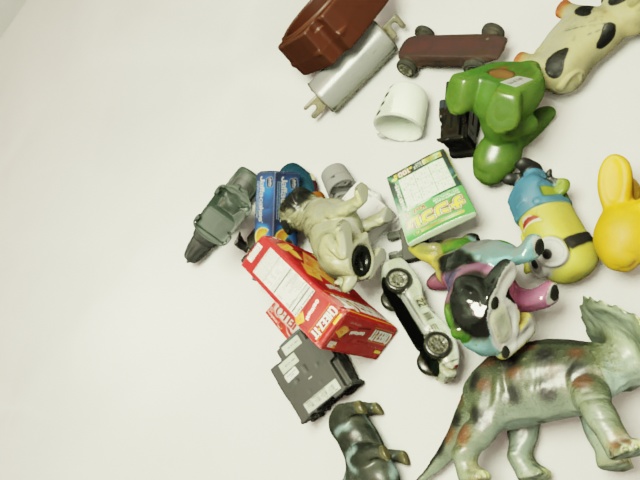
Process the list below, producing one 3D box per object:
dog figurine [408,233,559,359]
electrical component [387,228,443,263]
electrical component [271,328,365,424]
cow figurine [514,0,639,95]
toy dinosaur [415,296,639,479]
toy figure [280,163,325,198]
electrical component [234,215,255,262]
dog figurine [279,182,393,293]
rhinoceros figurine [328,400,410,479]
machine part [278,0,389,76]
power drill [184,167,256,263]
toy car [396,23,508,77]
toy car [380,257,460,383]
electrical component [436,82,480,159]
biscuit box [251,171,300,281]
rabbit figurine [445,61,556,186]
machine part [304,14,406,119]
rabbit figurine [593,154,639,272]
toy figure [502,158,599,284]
[{"bbox_3d":[0.193,0.060,0.728,0.191,0.108,0.219,-41,21,-23],"label":"dog figurine"},{"bbox_3d":[0.153,0.002,0.869,0.094,0.021,0.063,-15,65,30],"label":"electrical component"},{"bbox_3d":[-0.010,0.209,0.873,0.115,0.058,0.134,-40,64,13],"label":"electrical component"},{"bbox_3d":[0.395,-0.295,0.775,0.195,0.085,0.127,-49,47,7],"label":"cow figurine"},{"bbox_3d":[0.267,0.192,0.669,0.405,0.131,0.192,-23,49,31],"label":"toy dinosaur"},{"bbox_3d":[-0.023,-0.081,0.999,0.064,0.057,0.155,-45,59,20],"label":"toy figure"},{"bbox_3d":[-0.124,-0.011,1.038,0.102,0.045,0.078,-47,20,16],"label":"electrical component"},{"bbox_3d":[0.001,-0.002,0.862,0.191,0.121,0.172,-3,50,40],"label":"dog figurine"},{"bbox_3d":[0.065,0.325,0.779,0.112,0.073,0.190,-34,57,18],"label":"rhinoceros figurine"},{"bbox_3d":[0.023,-0.418,1.012,0.201,0.087,0.201,-55,25,-9],"label":"machine part"},{"bbox_3d":[-0.192,-0.037,1.036,0.086,0.207,0.232,37,88,-5],"label":"power drill"},{"bbox_3d":[0.223,-0.321,0.921,0.202,0.053,0.089,17,73,41],"label":"toy car"},{"bbox_3d":[0.146,0.117,0.797,0.056,0.073,0.202,-19,56,-14],"label":"toy car"},{"bbox_3d":[0.225,-0.198,0.863,0.048,0.074,0.119,-1,70,35],"label":"electrical component"},{"bbox_3d":[-0.079,-0.023,0.969,0.059,0.063,0.202,7,96,47],"label":"biscuit box"},{"bbox_3d":[0.263,-0.169,0.790,0.159,0.170,0.121,-34,46,-32],"label":"rabbit figurine"},{"bbox_3d":[0.061,-0.328,1.018,0.243,0.079,0.079,-43,54,15],"label":"machine part"},{"bbox_3d":[0.406,-0.039,0.650,0.173,0.121,0.162,-40,50,17],"label":"rabbit figurine"},{"bbox_3d":[0.314,-0.027,0.733,0.089,0.082,0.180,-9,58,3],"label":"toy figure"}]
